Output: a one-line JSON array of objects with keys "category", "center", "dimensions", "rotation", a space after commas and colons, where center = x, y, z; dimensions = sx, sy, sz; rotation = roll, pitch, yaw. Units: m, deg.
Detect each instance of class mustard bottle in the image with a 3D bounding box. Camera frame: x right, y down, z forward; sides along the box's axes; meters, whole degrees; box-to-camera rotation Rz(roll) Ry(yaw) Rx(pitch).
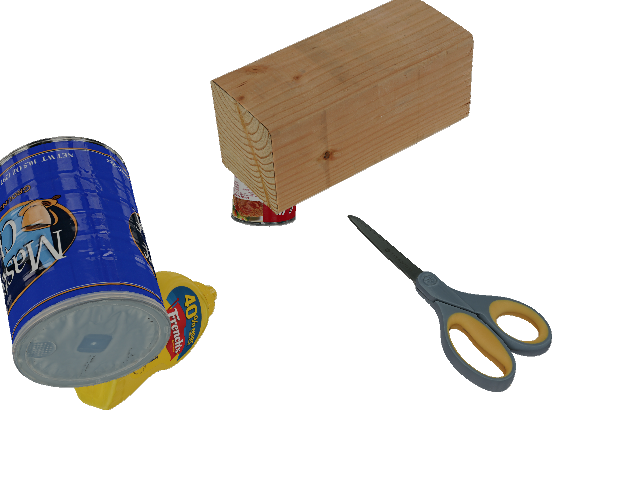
[{"category": "mustard bottle", "center": [-0.160, 0.082, 1.027], "dimensions": [0.058, 0.096, 0.191], "rotation": [11, 22, 26]}]

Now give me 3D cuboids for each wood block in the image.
[{"category": "wood block", "center": [0.022, -0.119, 0.905], "dimensions": [0.205, 0.091, 0.090], "rotation": [-28, 49, -23]}]

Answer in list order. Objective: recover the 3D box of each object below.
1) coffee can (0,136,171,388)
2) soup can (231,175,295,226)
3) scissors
[{"category": "coffee can", "center": [-0.168, 0.014, 0.730], "dimensions": [0.102, 0.140, 0.103], "rotation": [-15, -34, -10]}, {"category": "soup can", "center": [-0.058, -0.073, 1.104], "dimensions": [0.068, 0.102, 0.068], "rotation": [2, 16, -1]}, {"category": "scissors", "center": [0.106, 0.036, 0.842], "dimensions": [0.096, 0.016, 0.202], "rotation": [-13, 48, -21]}]
